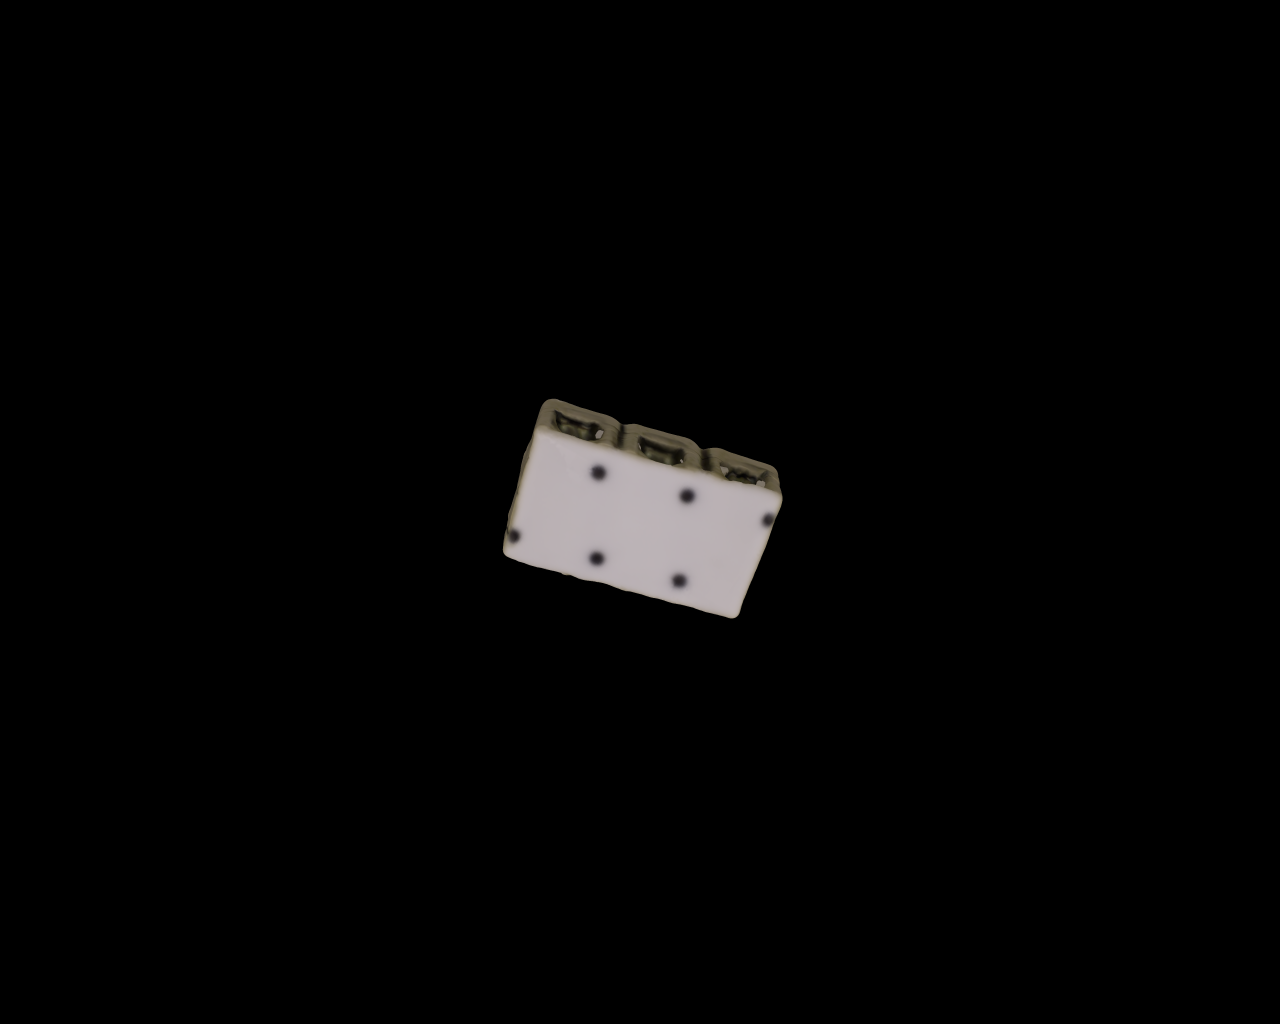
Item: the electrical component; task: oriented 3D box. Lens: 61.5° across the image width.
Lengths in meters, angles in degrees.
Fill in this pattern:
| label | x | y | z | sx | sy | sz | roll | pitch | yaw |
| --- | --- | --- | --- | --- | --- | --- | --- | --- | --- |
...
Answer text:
| label | x | y | z | sx | sy | sz | roll | pitch | yaw |
| --- | --- | --- | --- | --- | --- | --- | --- | --- | --- |
| electrical component | 0.001 | -0.003 | 0.650 | 0.150 | 0.089 | 0.062 | 17 | 22 | -7 |
